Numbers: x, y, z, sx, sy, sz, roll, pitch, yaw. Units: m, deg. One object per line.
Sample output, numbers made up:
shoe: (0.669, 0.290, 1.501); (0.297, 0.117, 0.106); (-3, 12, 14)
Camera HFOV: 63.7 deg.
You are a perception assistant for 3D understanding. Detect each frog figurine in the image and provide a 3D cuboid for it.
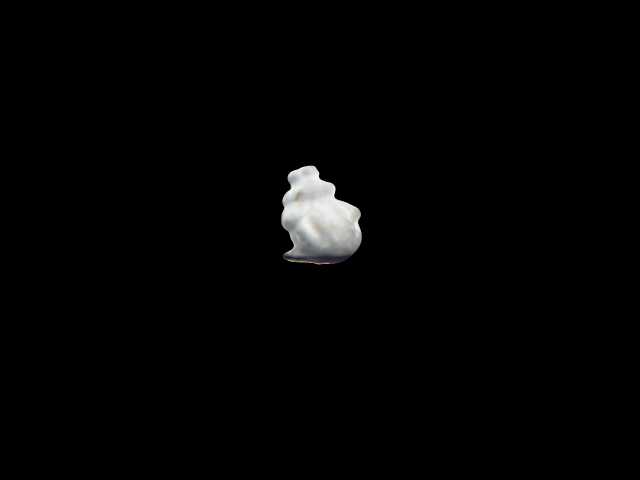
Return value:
frog figurine: (0.003, -0.043, 0.850); (0.137, 0.159, 0.123); (-2, 6, -15)
